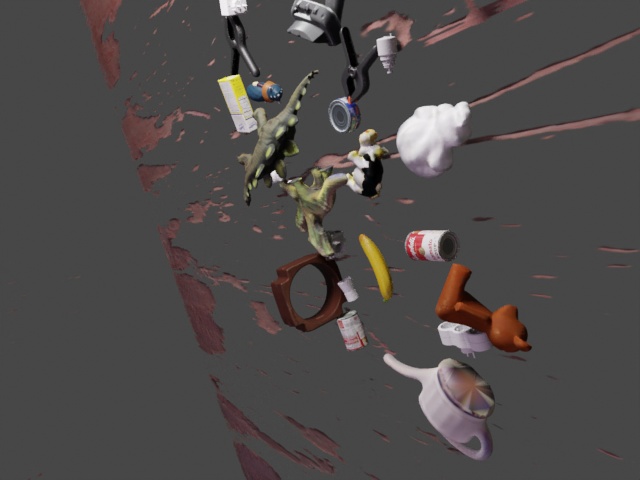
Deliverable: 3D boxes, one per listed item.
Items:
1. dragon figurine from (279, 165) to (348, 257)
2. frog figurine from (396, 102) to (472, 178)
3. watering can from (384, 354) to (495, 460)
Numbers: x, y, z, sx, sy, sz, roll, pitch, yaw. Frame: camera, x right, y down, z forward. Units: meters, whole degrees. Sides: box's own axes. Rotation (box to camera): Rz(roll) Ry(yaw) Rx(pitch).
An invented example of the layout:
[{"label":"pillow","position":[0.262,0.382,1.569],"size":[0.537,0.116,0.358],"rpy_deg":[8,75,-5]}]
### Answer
[{"label":"dragon figurine","position":[0.004,-0.070,1.394],"size":[0.412,0.123,0.240],"rpy_deg":[20,130,67]},{"label":"frog figurine","position":[0.226,-0.197,0.999],"size":[0.158,0.123,0.138],"rpy_deg":[151,115,-70]},{"label":"watering can","position":[0.291,0.369,1.255],"size":[0.353,0.105,0.219],"rpy_deg":[47,142,30]}]
